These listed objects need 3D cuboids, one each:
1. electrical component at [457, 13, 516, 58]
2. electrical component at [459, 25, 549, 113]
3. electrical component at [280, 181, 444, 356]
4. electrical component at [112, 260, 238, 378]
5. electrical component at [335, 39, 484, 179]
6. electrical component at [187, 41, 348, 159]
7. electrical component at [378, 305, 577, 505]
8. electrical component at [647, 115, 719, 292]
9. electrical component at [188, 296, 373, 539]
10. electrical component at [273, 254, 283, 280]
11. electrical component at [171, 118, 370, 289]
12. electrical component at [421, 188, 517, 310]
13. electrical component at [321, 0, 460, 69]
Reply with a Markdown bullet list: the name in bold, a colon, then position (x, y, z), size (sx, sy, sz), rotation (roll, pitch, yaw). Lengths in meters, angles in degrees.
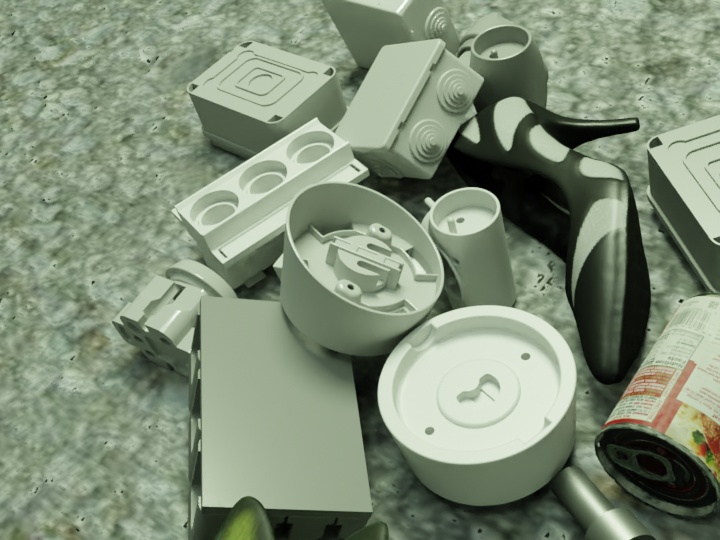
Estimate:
- **electrical component**: position (0.097, -0.171, 0.854), size (0.043, 0.043, 0.062), rotation (19, 57, 33)
- **electrical component**: position (0.095, -0.141, 0.799), size (0.079, 0.077, 0.044), rotation (20, 56, 34)
- **electrical component**: position (0.000, 0.000, 0.635), size (0.099, 0.064, 0.099), rotation (9, 41, -8)
- **electrical component**: position (-0.117, 0.031, 0.716), size (0.078, 0.058, 0.057), rotation (18, 57, 33)
- **electrical component**: position (0.034, -0.114, 0.775), size (0.099, 0.048, 0.100), rotation (-62, 26, -6)
- **electrical component**: position (-0.072, -0.129, 0.859), size (0.113, 0.057, 0.078), rotation (25, 59, 36)
- **electrical component**: position (0.069, 0.080, 0.600), size (0.108, 0.060, 0.108), rotation (-10, 44, 10)
- **electrical component**: position (0.233, -0.039, 0.665), size (0.078, 0.057, 0.113), rotation (-18, 43, 1)
- **electrical component**: position (-0.051, 0.092, 0.615), size (0.089, 0.061, 0.150), rotation (5, 42, -13)
- **electrical component**: position (-0.019, -0.001, 0.723), size (0.055, 0.048, 0.066), rotation (10, 51, 37)
- **electrical component**: position (-0.061, -0.045, 0.768), size (0.121, 0.063, 0.079), rotation (-34, 46, -15)
- **electrical component**: position (0.063, -0.018, 0.688), size (0.044, 0.077, 0.079), rotation (-28, 43, -11)
- **electrical component**: position (0.027, -0.202, 0.870), size (0.100, 0.099, 0.048), rotation (25, 71, 36)
